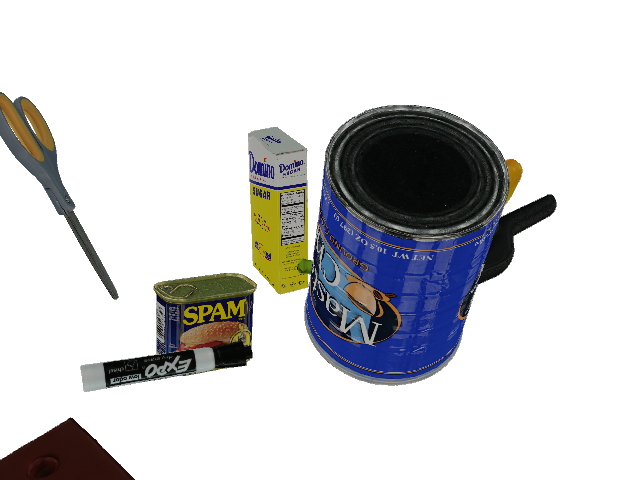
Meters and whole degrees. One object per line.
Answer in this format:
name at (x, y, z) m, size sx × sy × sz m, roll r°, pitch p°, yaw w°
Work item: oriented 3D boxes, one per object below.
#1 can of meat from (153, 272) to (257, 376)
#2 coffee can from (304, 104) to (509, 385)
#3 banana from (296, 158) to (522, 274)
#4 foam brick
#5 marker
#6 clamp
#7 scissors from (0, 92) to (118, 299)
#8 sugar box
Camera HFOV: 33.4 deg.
can of meat at (-0.117, 0.085, 1.084) m, size 0.101 × 0.084 × 0.058 m, roll -7°, pitch 20°, yaw -30°
coffee can at (0.047, 0.005, 0.634) m, size 0.102 × 0.103 × 0.140 m, roll 0°, pitch -40°, yaw -7°
banana at (0.081, -0.003, 0.877) m, size 0.198 × 0.037 × 0.069 m, roll -28°, pitch -24°, yaw 10°
foam brick at (-0.109, 0.130, 0.482) m, size 0.052 × 0.051 × 0.078 m, roll -31°, pitch 44°, yaw -31°
marker at (-0.108, 0.088, 0.756) m, size 0.121 × 0.020 × 0.020 m, roll -8°, pitch 2°, yaw -14°
clamp at (0.168, -0.017, 1.147) m, size 0.120 × 0.039 × 0.171 m, roll 24°, pitch 48°, yaw 23°
scissors at (-0.229, -0.047, 0.943) m, size 0.016 × 0.201 × 0.096 m, roll -26°, pitch 23°, yaw 9°
sugar box at (-0.050, -0.036, 1.255) m, size 0.048 × 0.176 × 0.093 m, roll -13°, pitch 26°, yaw -21°
